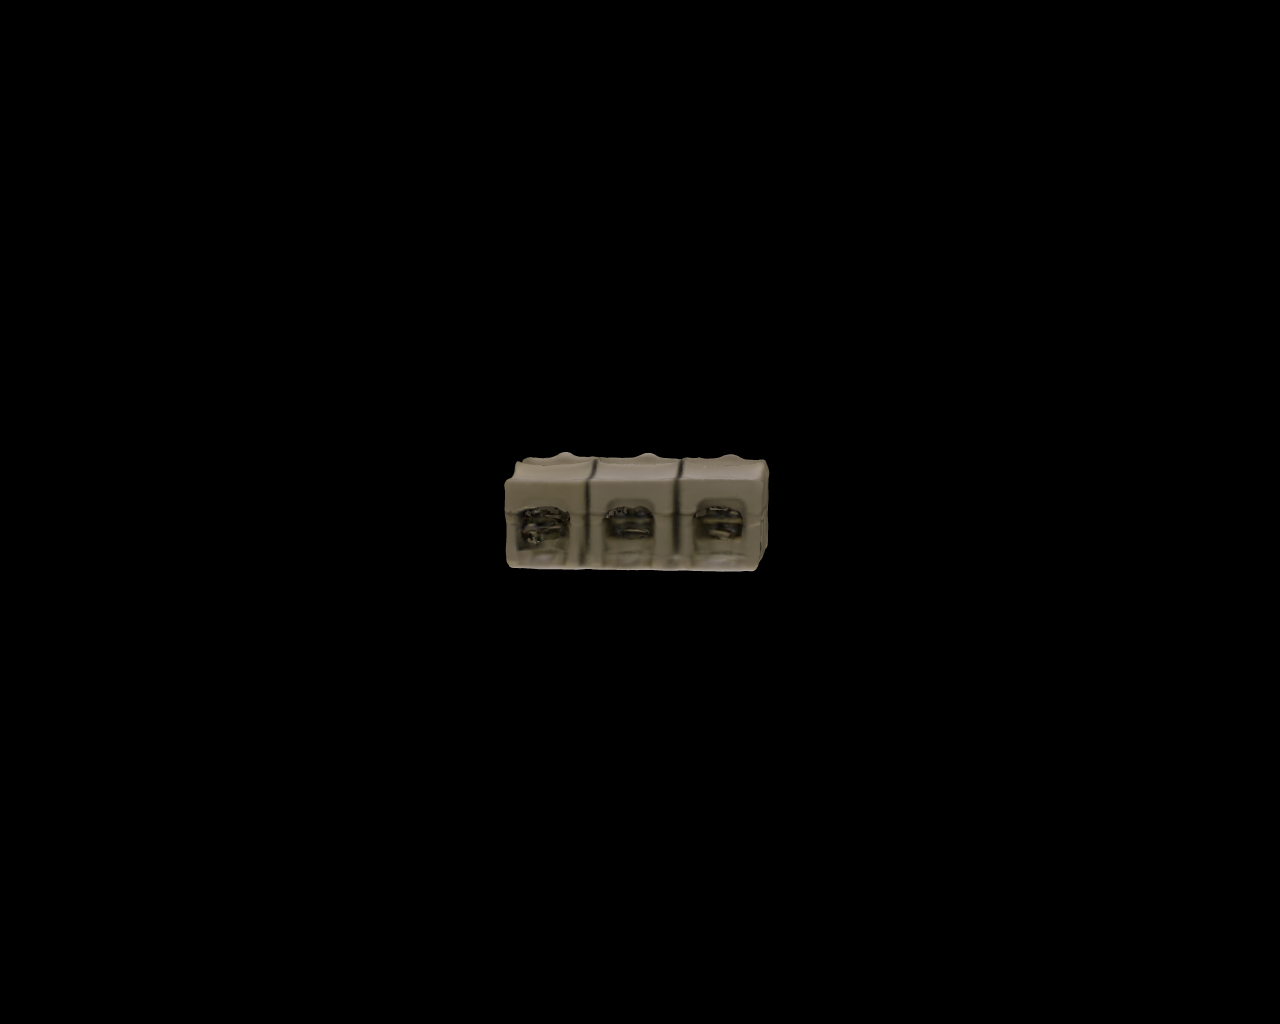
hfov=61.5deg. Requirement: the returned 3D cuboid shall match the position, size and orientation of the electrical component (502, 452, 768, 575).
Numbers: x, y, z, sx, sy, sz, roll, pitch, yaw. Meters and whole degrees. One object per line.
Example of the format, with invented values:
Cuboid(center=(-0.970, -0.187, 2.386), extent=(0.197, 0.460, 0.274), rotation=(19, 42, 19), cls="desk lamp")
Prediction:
Cuboid(center=(0.001, -0.003, 0.650), extent=(0.150, 0.061, 0.089), rotation=(1, 8, 9), cls="electrical component")
